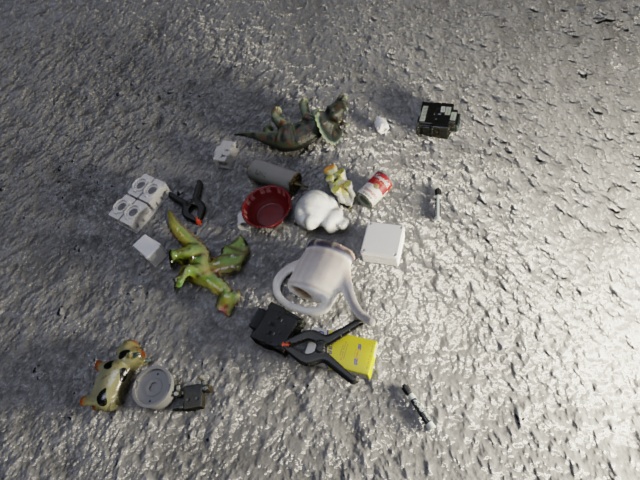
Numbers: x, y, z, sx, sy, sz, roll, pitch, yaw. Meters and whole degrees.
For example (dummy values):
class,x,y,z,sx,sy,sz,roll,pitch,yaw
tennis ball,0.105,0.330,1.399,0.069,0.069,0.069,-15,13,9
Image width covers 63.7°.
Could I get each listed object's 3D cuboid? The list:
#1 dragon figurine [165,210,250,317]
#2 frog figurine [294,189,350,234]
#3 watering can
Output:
class,x,y,z,sx,sy,sz,roll,pitch,yaw
dragon figurine,-0.335,0.047,1.560,0.243,0.119,0.419,-9,56,-14
frog figurine,0.005,-0.077,1.539,0.161,0.120,0.139,26,47,38
watering can,0.030,0.113,1.403,0.348,0.102,0.228,11,60,33
